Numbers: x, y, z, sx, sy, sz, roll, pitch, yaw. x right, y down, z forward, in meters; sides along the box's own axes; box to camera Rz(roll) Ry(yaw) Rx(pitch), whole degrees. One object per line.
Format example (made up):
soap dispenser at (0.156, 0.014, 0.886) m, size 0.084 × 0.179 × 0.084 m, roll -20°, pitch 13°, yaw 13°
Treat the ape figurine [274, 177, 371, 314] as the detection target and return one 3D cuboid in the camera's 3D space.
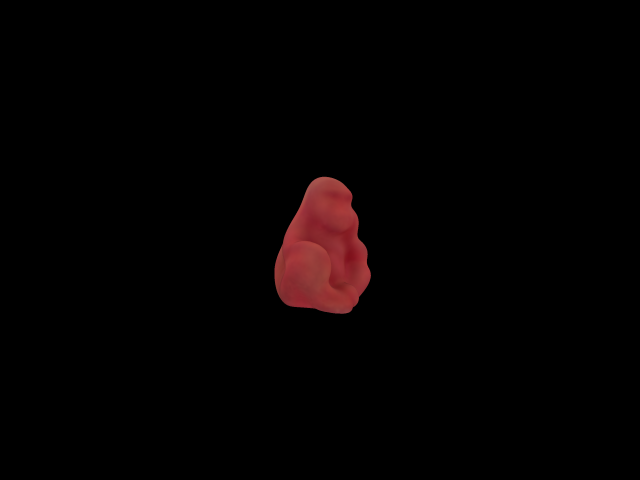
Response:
ape figurine at (0.004, 0.001, 0.400) m, size 0.078 × 0.092 × 0.075 m, roll 0°, pitch 0°, yaw -39°
